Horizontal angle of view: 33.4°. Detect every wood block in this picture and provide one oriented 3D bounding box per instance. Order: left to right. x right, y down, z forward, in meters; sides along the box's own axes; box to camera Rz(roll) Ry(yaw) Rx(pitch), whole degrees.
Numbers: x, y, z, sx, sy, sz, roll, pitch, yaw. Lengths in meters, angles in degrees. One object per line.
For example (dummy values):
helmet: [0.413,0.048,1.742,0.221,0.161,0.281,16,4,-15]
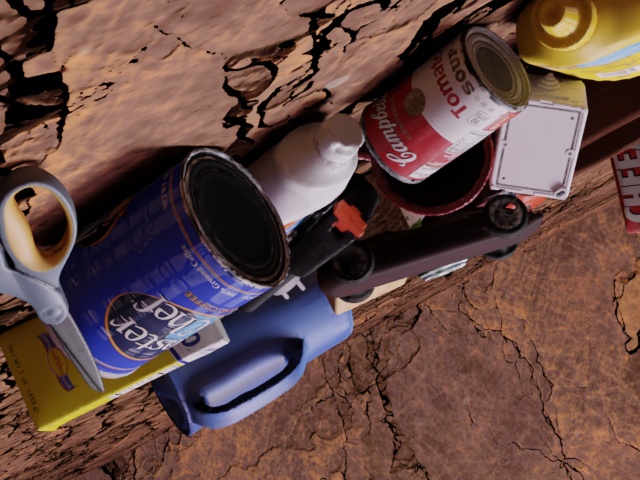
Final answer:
wood block: [0.037,0.008,1.087,0.090,0.091,0.206,-25,171,-4]

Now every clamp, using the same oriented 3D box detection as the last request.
clamp: [-0.006,0.001,0.867,0.164,0.036,0.210,-46,-175,-5]

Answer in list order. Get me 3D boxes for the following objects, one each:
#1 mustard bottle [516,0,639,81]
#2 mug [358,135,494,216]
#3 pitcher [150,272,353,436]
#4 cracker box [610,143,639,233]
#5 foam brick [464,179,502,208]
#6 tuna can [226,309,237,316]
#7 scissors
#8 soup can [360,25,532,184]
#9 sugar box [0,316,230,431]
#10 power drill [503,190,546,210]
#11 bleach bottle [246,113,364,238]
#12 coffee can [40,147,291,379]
mustard bottle: [0.190,-0.146,0.742,0.096,0.058,0.191,-6,-179,30]
mug: [0.079,-0.066,0.845,0.117,0.093,0.081,3,-179,10]
pitcher: [-0.080,0.123,1.250,0.242,0.149,0.145,-26,170,-20]
cracker box: [0.380,-0.092,1.065,0.072,0.164,0.214,-16,-174,-23]
foam brick: [0.120,-0.060,0.985,0.051,0.078,0.053,-22,167,-26]
tuna can: [-0.120,0.067,1.155,0.086,0.034,0.086,-26,171,-5]
scissors: [-0.179,0.038,0.631,0.096,0.016,0.202,-9,137,-17]
soup can: [0.087,-0.093,0.740,0.102,0.068,0.068,-35,167,39]
sugar box: [-0.177,0.085,0.919,0.176,0.093,0.048,-27,172,1]
power drill: [0.222,-0.059,1.320,0.184,0.057,0.187,-27,171,3]
bleach bottle: [-0.054,-0.016,0.796,0.102,0.068,0.251,-27,171,-42]
coffee can: [-0.105,0.017,0.709,0.140,0.103,0.102,-31,170,26]
